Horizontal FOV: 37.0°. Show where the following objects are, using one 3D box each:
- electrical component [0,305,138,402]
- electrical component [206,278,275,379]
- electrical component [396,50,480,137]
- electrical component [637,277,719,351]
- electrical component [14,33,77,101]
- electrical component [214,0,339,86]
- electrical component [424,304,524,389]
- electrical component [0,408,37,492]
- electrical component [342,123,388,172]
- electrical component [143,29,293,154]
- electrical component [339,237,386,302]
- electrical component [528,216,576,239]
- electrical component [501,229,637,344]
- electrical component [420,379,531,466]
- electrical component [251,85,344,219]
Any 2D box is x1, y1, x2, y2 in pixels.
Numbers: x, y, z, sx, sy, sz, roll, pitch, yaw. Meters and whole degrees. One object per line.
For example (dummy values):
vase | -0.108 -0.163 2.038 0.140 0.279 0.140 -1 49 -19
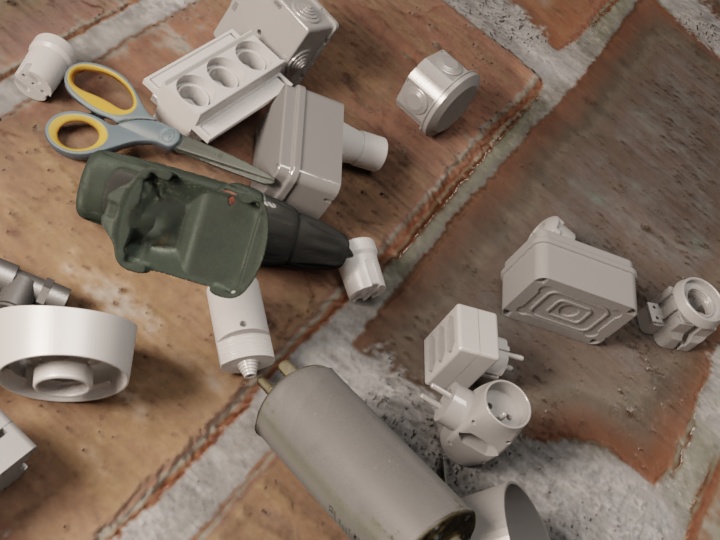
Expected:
electrical component | -0.208 0.054 0.758 0.099 0.099 0.064 9 60 -24
electrical component | -0.095 0.049 0.857 0.043 0.043 0.081 2 57 -28
electrical component | 0.080 -0.180 1.096 0.051 0.080 0.080 44 48 13
electrical component | 0.330 0.044 1.087 0.078 0.057 0.058 10 53 -23
electrical component | -0.271 -0.173 0.923 0.040 0.040 0.046 27 54 -10
electrical component | -0.083 -0.230 1.029 0.099 0.099 0.048 49 36 10
electrical component | 0.104 0.073 0.934 0.077 0.065 0.047 15 51 -19
electrical component | -0.266 0.130 0.698 0.056 0.050 0.089 44 48 5
electrical component | -0.007 -0.118 1.029 0.065 0.044 0.044 14 52 -26
electrical component | -0.131 -0.160 0.974 0.079 0.063 0.121 43 48 5
electrical component | 0.000 0.000 0.948 0.040 0.040 0.046 -5 66 -32
electrical component | 0.200 -0.020 1.070 0.062 0.048 0.048 38 47 -9
electrical component | 0.198 0.016 1.020 0.113 0.078 0.057 19 53 -16
electrical component | 0.087 0.118 0.885 0.079 0.077 0.043 31 48 -6
electrical component | -0.057 -0.100 0.962 0.057 0.078 0.113 18 51 -21
